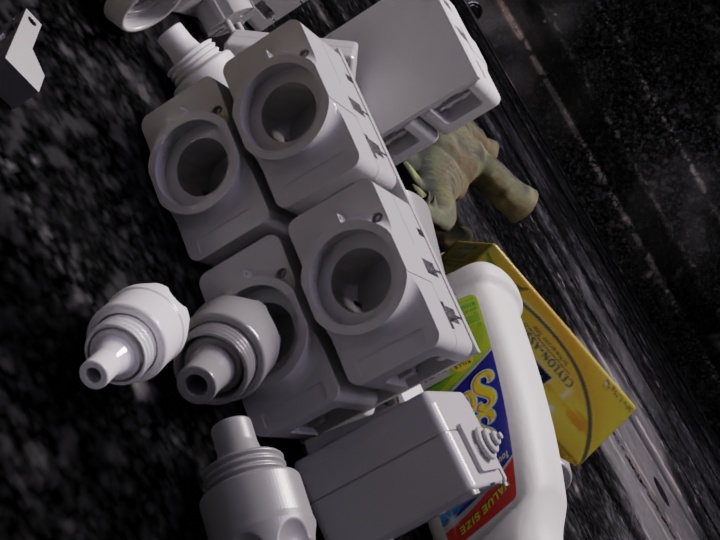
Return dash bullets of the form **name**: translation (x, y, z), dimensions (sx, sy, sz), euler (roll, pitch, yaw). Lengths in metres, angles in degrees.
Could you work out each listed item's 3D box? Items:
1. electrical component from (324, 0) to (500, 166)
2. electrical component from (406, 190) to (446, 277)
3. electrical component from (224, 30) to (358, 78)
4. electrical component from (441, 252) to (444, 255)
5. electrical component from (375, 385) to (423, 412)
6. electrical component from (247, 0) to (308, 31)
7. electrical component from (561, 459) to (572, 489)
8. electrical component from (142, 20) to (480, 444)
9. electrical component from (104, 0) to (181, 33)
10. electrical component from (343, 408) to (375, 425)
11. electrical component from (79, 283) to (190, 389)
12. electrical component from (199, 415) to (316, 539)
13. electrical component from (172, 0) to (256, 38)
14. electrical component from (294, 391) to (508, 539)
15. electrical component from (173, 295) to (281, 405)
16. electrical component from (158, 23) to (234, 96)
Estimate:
- **electrical component**: translation (0.011, -0.123, 0.757), dimensions (0.062, 0.150, 0.089), euler (22, 42, -63)
- **electrical component**: translation (0.000, 0.000, 0.620), dimensions (0.099, 0.099, 0.064), euler (17, 52, -66)
- **electrical component**: translation (-0.047, -0.118, 0.684), dimensions (0.075, 0.083, 0.047), euler (-81, 177, -64)
- **electrical component**: translation (0.077, 0.013, 0.894), dimensions (0.055, 0.055, 0.047), euler (58, 14, -9)
- **electrical component**: translation (0.013, 0.077, 0.621), dimensions (0.081, 0.042, 0.064), euler (66, 15, 10)
- **electrical component**: translation (-0.065, -0.239, 0.835), dimensions (0.056, 0.089, 0.050), euler (42, 25, -47)
- **electrical component**: translation (0.154, 0.155, 0.903), dimensions (0.040, 0.040, 0.078), euler (53, 18, -23)
- **electrical component**: translation (-0.032, -0.020, 0.545), dimensions (0.060, 0.105, 0.186), euler (23, 40, -63)
- **electrical component**: translation (-0.132, -0.168, 0.605), dimensions (0.055, 0.048, 0.066), euler (55, 16, 7)
- **electrical component**: translation (-0.002, 0.062, 0.572), dimensions (0.035, 0.061, 0.035), euler (52, 19, -26)
- **electrical component**: translation (-0.091, 0.029, 0.419), dimensions (0.035, 0.035, 0.061), euler (57, 19, -10)
- **electrical component**: translation (-0.044, 0.090, 0.436), dimensions (0.043, 0.043, 0.062), euler (34, 30, -56)
- **electrical component**: translation (-0.096, -0.184, 0.728), dimensions (0.076, 0.047, 0.066), euler (61, 17, 1)
- **electrical component**: translation (0.025, 0.095, 0.534), dimensions (0.061, 0.096, 0.062), euler (64, 17, 16)
- **electrical component**: translation (-0.062, 0.038, 0.472), dimensions (0.043, 0.043, 0.062), euler (58, 19, -9)
- **electrical component**: translation (-0.093, -0.116, 0.634), dimensions (0.062, 0.048, 0.048), euler (51, 18, -7)
